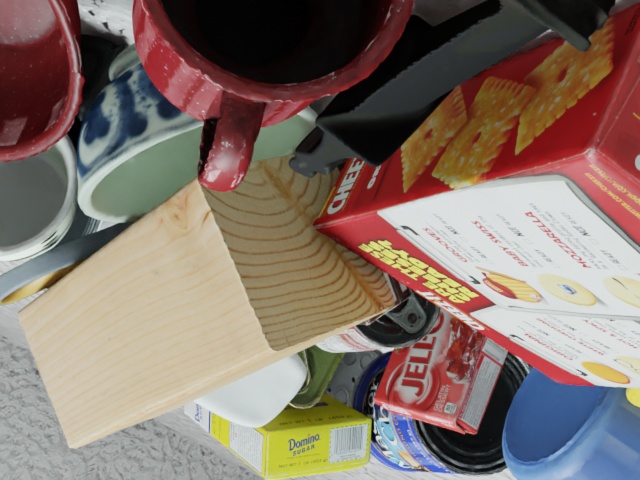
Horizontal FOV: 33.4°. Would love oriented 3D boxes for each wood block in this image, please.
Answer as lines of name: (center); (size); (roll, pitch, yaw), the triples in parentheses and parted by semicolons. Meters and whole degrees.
wood block: (-0.071, 0.037, 0.581); (0.090, 0.091, 0.207); (-16, 170, -44)

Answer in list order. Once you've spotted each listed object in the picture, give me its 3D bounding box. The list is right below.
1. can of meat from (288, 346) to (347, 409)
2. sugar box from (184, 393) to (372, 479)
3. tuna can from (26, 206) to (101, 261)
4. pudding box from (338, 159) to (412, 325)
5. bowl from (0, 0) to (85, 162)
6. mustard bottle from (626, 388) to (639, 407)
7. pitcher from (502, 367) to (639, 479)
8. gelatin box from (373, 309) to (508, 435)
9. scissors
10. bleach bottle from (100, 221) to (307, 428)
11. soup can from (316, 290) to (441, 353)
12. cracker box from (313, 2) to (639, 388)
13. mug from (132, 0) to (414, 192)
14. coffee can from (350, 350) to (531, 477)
can of meat: (-0.023, 0.076, 0.839); (0.057, 0.102, 0.084); (37, 163, -24)
sugar box: (-0.040, 0.145, 0.883); (0.093, 0.048, 0.176); (-1, -169, -28)
tuna can: (-0.211, -0.018, 0.858); (0.034, 0.086, 0.086); (23, 163, 13)
pudding box: (-0.004, 0.001, 0.622); (0.114, 0.039, 0.090); (-5, 108, 57)
bowl: (-0.173, -0.116, 0.502); (0.162, 0.055, 0.162); (14, 136, 13)
mustard bottle: (0.257, 0.088, 0.536); (0.192, 0.058, 0.096); (21, 158, 17)
pitcher: (0.231, 0.168, 0.684); (0.242, 0.149, 0.145); (34, 174, -15)
gelatin box: (0.083, 0.078, 0.708); (0.073, 0.089, 0.030); (7, 157, 47)
scissors: (-0.095, -0.009, 0.620); (0.096, 0.201, 0.016); (88, 157, -86)
bleach bottle: (-0.110, 0.035, 0.801); (0.102, 0.068, 0.251); (41, -179, -44)
soup can: (0.028, 0.040, 0.713); (0.068, 0.068, 0.102); (30, 163, -14)
cracker box: (0.116, -0.003, 0.449); (0.164, 0.072, 0.214); (33, 163, -17)
mug: (-0.025, -0.074, 0.374); (0.093, 0.117, 0.082); (10, 172, -13)
coffee can: (0.093, 0.130, 0.827); (0.102, 0.102, 0.140); (29, 163, -9)
